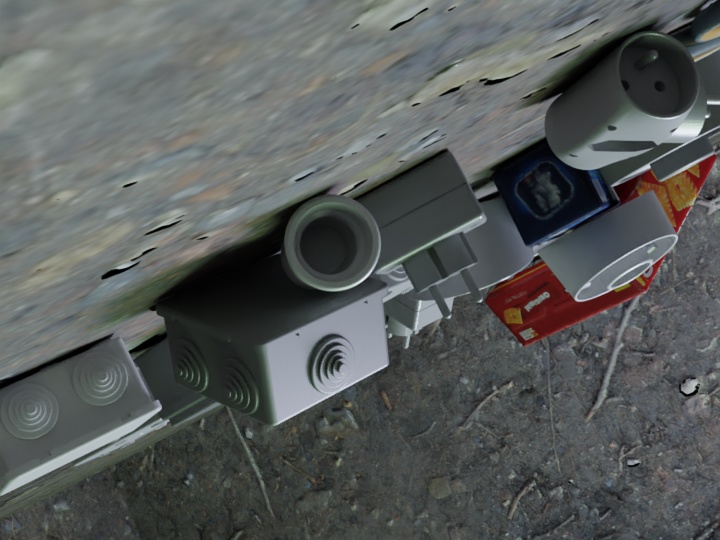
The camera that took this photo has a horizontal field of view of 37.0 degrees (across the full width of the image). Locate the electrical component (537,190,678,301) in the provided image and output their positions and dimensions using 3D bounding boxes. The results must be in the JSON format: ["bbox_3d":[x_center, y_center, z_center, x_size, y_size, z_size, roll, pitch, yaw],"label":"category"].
[{"bbox_3d":[0.189,-0.022,0.821,0.099,0.064,0.099,-26,161,-10],"label":"electrical component"}]

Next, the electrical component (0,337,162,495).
[{"bbox_3d":[-0.170,0.082,0.608,0.100,0.048,0.100,-25,175,-27],"label":"electrical component"}]

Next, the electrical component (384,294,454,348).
[{"bbox_3d":[0.035,0.028,0.873,0.047,0.066,0.076,-23,132,-41],"label":"electrical component"}]

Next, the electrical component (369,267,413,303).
[{"bbox_3d":[0.000,0.000,0.671,0.100,0.048,0.100,-31,174,38],"label":"electrical component"}]

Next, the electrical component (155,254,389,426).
[{"bbox_3d":[-0.043,0.034,0.560,0.100,0.048,0.100,-24,-153,-39],"label":"electrical component"}]

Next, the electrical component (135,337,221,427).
[{"bbox_3d":[-0.078,0.050,0.736,0.109,0.056,0.109,-31,174,41],"label":"electrical component"}]

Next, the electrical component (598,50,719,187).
[{"bbox_3d":[0.203,-0.094,0.716,0.108,0.060,0.108,-27,175,-2],"label":"electrical component"}]

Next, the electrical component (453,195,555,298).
[{"bbox_3d":[0.100,-0.021,0.935,0.150,0.061,0.089,-23,174,-42],"label":"electrical component"}]

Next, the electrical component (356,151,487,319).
[{"bbox_3d":[0.038,-0.013,0.571,0.066,0.076,0.047,-28,175,8],"label":"electrical component"}]

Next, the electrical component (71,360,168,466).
[{"bbox_3d":[-0.177,0.104,0.820,0.100,0.048,0.100,-29,175,13],"label":"electrical component"}]

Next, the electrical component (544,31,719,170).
[{"bbox_3d":[0.143,-0.081,0.530,0.079,0.043,0.077,-1,168,-16],"label":"electrical component"}]

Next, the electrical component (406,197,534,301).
[{"bbox_3d":[0.075,-0.016,0.796,0.099,0.064,0.099,-18,178,0],"label":"electrical component"}]

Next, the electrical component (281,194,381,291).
[{"bbox_3d":[-0.018,-0.010,0.517,0.044,0.044,0.065,-26,180,-12],"label":"electrical component"}]
